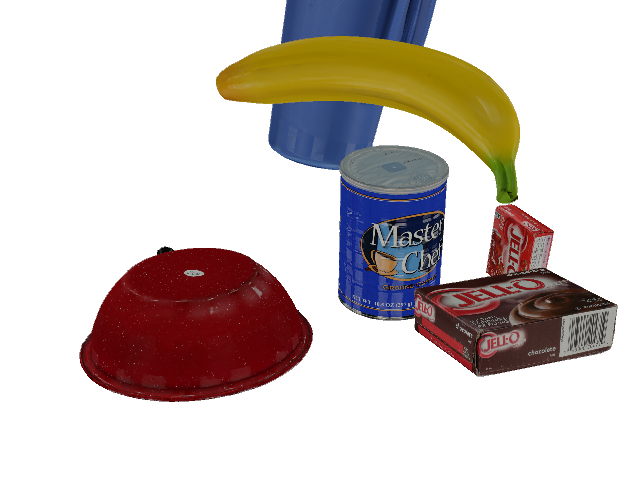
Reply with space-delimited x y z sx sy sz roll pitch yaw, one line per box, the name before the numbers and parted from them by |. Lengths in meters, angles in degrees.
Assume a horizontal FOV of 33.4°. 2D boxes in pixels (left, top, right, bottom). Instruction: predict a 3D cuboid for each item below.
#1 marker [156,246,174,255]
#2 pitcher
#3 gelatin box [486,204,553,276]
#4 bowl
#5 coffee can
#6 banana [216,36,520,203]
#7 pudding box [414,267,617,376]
marker | -0.157 0.045 1.056 0.020 0.020 0.121 0 35 -4
pitcher | 0.027 -0.196 1.072 0.145 0.243 0.149 11 19 -1
gelatin box | 0.224 0.014 1.210 0.030 0.089 0.073 -11 32 -25
bowl | -0.086 0.047 0.732 0.162 0.055 0.162 -2 22 1
coffee can | 0.069 -0.008 1.032 0.103 0.140 0.103 0 27 0
banana | 0.034 -0.084 0.601 0.198 0.069 0.037 22 -31 27
pudding box | 0.134 0.054 0.748 0.113 0.039 0.090 -6 19 -22
